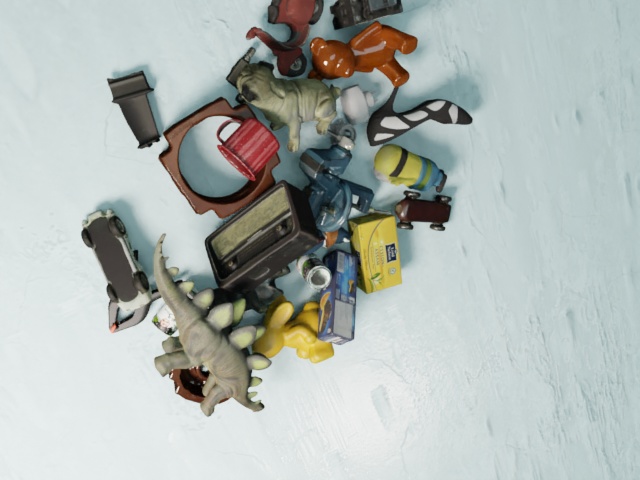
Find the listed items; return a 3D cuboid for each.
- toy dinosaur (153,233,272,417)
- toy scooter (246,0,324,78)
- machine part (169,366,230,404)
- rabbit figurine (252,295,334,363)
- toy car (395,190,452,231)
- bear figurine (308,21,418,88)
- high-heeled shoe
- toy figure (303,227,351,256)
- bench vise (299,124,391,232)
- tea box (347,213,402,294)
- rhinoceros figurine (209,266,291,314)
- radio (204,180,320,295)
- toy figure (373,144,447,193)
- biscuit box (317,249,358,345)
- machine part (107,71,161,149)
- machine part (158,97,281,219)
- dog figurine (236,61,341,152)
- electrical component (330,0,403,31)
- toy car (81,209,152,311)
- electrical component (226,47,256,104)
[{"bbox_3d":[-0.215,0.193,1.043,0.198,0.105,0.470,-31,123,2],"label":"toy dinosaur"},{"bbox_3d":[-0.073,-0.419,1.046,0.135,0.075,0.183,9,103,-33],"label":"toy scooter"},{"bbox_3d":[-0.240,0.269,1.167,0.179,0.056,0.179,-6,106,-20],"label":"machine part"},{"bbox_3d":[-0.069,0.206,1.183,0.173,0.122,0.162,-12,103,-17],"label":"rabbit figurine"},{"bbox_3d":[0.243,-0.067,1.256,0.202,0.053,0.089,-1,101,-47],"label":"toy car"},{"bbox_3d":[0.080,-0.366,1.088,0.196,0.132,0.120,-27,149,-26],"label":"bear figurine"},{"bbox_3d":[0.227,-0.251,1.210,0.249,0.086,0.145,14,101,-20],"label":"high-heeled shoe"},{"bbox_3d":[-0.002,-0.002,1.186,0.154,0.064,0.057,-15,128,-23],"label":"toy figure"},{"bbox_3d":[0.043,-0.108,1.148,0.240,0.129,0.223,13,100,-45],"label":"bench vise"},{"bbox_3d":[0.127,0.028,1.244,0.098,0.068,0.169,-16,107,-17],"label":"tea box"},{"bbox_3d":[-0.148,0.107,1.147,0.190,0.073,0.112,-26,80,-2],"label":"rhinoceros figurine"},{"bbox_3d":[-0.116,0.001,1.054,0.229,0.131,0.073,-35,146,23],"label":"radio"},{"bbox_3d":[0.204,-0.161,1.221,0.180,0.082,0.089,9,97,-20],"label":"toy figure"},{"bbox_3d":[0.039,0.123,1.182,0.059,0.063,0.203,20,59,-26],"label":"biscuit box"},{"bbox_3d":[-0.341,-0.241,1.009,0.084,0.039,0.138,-21,108,-21],"label":"machine part"},{"bbox_3d":[-0.198,-0.160,1.059,0.201,0.087,0.200,-35,113,-9],"label":"machine part"},{"bbox_3d":[-0.054,-0.284,1.019,0.172,0.121,0.190,-46,150,-7],"label":"dog figurine"},{"bbox_3d":[0.096,-0.465,1.072,0.115,0.134,0.058,-23,111,-17],"label":"electrical component"},{"bbox_3d":[-0.390,0.038,1.031,0.073,0.056,0.201,-22,94,3],"label":"toy car"},{"bbox_3d":[-0.138,-0.319,1.065,0.078,0.045,0.102,42,86,-26],"label":"electrical component"}]
